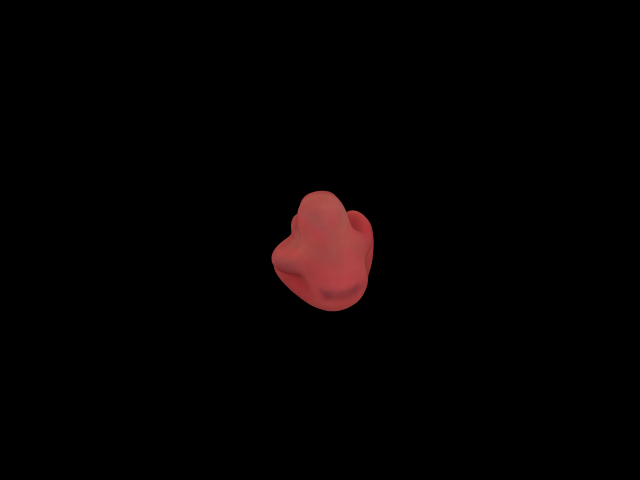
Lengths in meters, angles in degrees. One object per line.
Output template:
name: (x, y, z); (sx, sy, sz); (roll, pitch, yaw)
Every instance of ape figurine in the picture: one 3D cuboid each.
ape figurine: (0.004, 0.001, 0.400); (0.078, 0.092, 0.076); (-9, 54, -7)
